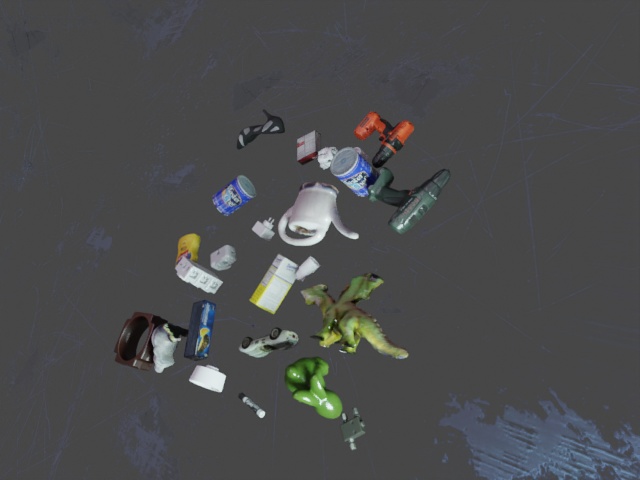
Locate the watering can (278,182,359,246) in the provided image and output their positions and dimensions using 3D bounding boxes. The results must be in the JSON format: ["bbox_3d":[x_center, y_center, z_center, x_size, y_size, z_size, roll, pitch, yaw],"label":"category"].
[{"bbox_3d":[0.005,-0.084,1.671,0.347,0.102,0.228,-2,62,40],"label":"watering can"}]

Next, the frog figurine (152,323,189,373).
[{"bbox_3d":[-0.557,0.381,1.838,0.158,0.122,0.139,-55,10,11],"label":"frog figurine"}]

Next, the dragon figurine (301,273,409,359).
[{"bbox_3d":[0.100,0.192,1.427,0.410,0.120,0.247,2,57,39],"label":"dragon figurine"}]
